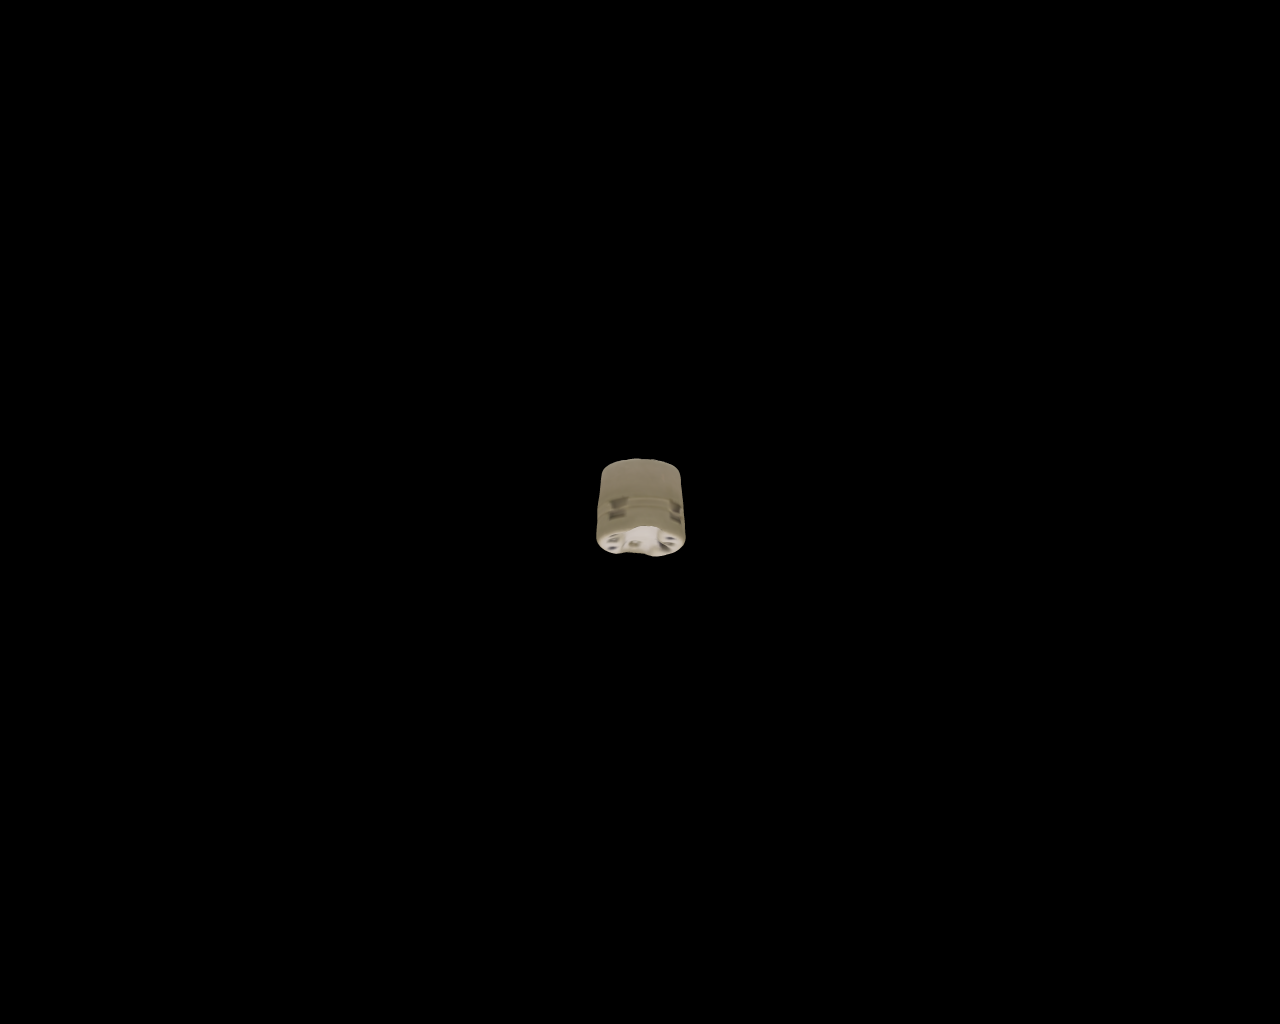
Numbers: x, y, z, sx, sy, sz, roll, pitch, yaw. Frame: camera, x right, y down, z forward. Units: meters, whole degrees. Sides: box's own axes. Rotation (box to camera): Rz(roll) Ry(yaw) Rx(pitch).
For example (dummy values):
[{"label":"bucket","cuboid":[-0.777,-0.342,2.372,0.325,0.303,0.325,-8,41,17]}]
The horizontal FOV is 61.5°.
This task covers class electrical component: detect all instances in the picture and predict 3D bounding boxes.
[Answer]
[{"label":"electrical component","cuboid":[0.001,-0.003,0.650,0.055,0.047,0.055,0,-19,0]}]
